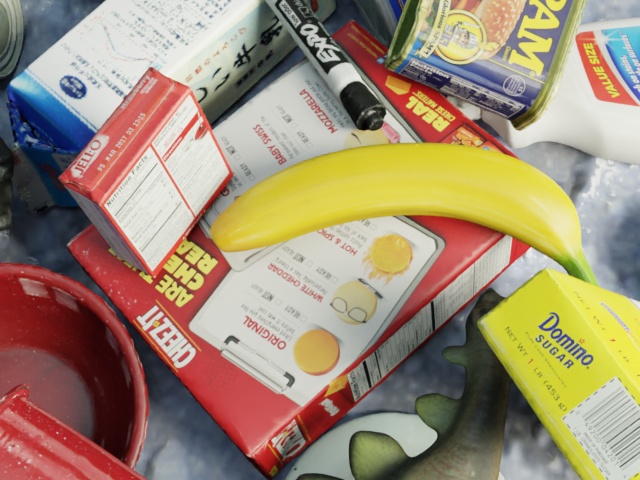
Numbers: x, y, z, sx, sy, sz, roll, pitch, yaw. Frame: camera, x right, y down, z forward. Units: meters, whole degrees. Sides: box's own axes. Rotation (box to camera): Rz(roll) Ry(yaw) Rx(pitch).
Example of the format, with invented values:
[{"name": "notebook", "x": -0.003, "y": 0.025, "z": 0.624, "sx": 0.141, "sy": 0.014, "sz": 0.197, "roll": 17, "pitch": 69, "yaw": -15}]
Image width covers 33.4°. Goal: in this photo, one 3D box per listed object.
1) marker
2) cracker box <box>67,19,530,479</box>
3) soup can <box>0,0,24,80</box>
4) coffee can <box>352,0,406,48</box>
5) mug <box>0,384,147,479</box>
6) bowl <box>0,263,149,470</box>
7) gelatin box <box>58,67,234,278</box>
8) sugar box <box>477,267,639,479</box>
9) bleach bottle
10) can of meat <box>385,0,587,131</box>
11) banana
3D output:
[{"name": "marker", "x": 0.002, "y": -0.104, "z": 0.598, "sx": 0.020, "sy": 0.020, "sz": 0.121, "roll": -29, "pitch": 59, "yaw": -7}, {"name": "cracker box", "x": -0.004, "y": 0.001, "z": 0.599, "sx": 0.213, "sy": 0.072, "sz": 0.164, "roll": -41, "pitch": 65, "yaw": -11}, {"name": "soup can", "x": -0.256, "y": -0.142, "z": 0.702, "sx": 0.102, "sy": 0.068, "sz": 0.068, "roll": 6, "pitch": 66, "yaw": 9}, {"name": "coffee can", "x": 0.081, "y": -0.191, "z": 0.652, "sx": 0.140, "sy": 0.102, "sz": 0.103, "roll": -29, "pitch": 64, "yaw": 1}, {"name": "mug", "x": -0.136, "y": 0.137, "z": 0.492, "sx": 0.081, "sy": 0.093, "sz": 0.117, "roll": 33, "pitch": 102, "yaw": 1}, {"name": "bowl", "x": -0.170, "y": 0.096, "z": 0.574, "sx": 0.162, "sy": 0.055, "sz": 0.162, "roll": 0, "pitch": 73, "yaw": -1}, {"name": "gelatin box", "x": -0.085, "y": -0.032, "z": 0.536, "sx": 0.030, "sy": 0.089, "sz": 0.073, "roll": 29, "pitch": 73, "yaw": 22}, {"name": "sugar box", "x": 0.146, "y": 0.069, "z": 0.490, "sx": 0.048, "sy": 0.175, "sz": 0.093, "roll": -43, "pitch": 63, "yaw": 21}, {"name": "bleach bottle", "x": 0.200, "y": -0.081, "z": 0.617, "sx": 0.251, "sy": 0.068, "sz": 0.102, "roll": -1, "pitch": 67, "yaw": 10}, {"name": "can of meat", "x": 0.091, "y": -0.123, "z": 0.576, "sx": 0.084, "sy": 0.057, "sz": 0.102, "roll": 22, "pitch": 80, "yaw": -7}, {"name": "banana", "x": 0.044, "y": -0.018, "z": 0.538, "sx": 0.198, "sy": 0.037, "sz": 0.069, "roll": 7, "pitch": 66, "yaw": 11}]
